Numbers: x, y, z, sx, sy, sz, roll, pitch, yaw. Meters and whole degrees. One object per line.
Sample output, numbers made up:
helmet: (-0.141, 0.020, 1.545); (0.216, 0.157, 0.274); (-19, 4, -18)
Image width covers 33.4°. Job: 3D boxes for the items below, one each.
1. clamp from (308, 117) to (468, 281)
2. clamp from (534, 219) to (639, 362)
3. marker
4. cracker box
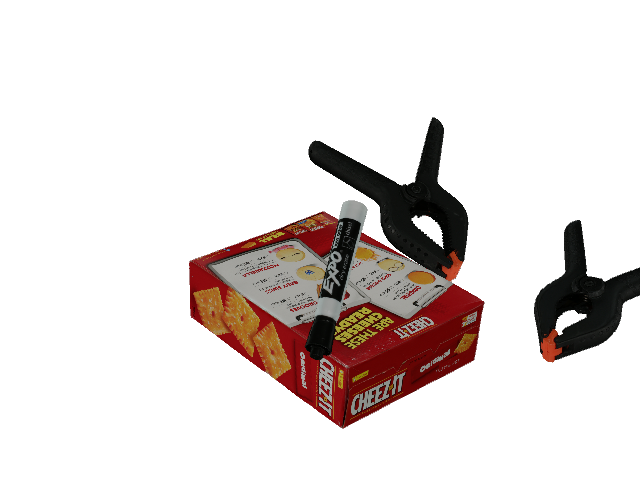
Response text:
clamp: (0.087, -0.045, 1.136); (0.164, 0.210, 0.036); (-8, -36, -17)
clamp: (0.250, 0.045, 1.018); (0.171, 0.039, 0.120); (-36, 42, -27)
marker: (0.011, 0.027, 0.745); (0.020, 0.121, 0.020); (12, -28, 6)
cracker box: (0.010, 0.063, 0.949); (0.163, 0.072, 0.214); (-21, 37, -36)
